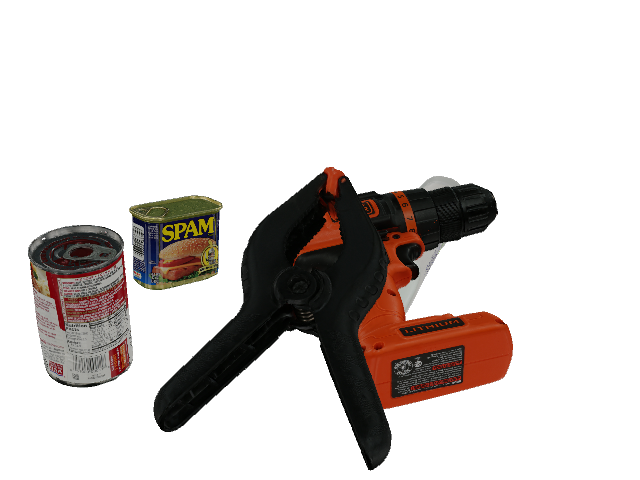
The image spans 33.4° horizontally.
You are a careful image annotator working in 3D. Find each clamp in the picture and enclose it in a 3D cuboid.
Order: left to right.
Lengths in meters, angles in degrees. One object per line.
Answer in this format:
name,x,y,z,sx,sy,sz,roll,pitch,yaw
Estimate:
clamp,-0.001,0.040,0.559,0.120,0.171,0.039,19,-27,12

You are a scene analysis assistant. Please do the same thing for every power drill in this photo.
power drill,0.068,0.030,0.771,0.184,0.057,0.188,-14,37,-9

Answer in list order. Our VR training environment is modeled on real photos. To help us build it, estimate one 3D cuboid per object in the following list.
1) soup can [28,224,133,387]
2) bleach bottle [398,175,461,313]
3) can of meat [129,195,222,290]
soup can,-0.175,0.049,0.789,0.068,0.102,0.068,0,28,0
bleach bottle,0.090,0.002,1.041,0.068,0.103,0.250,31,28,8
can of meat,-0.160,0.002,1.183,0.101,0.084,0.058,-13,24,-39
